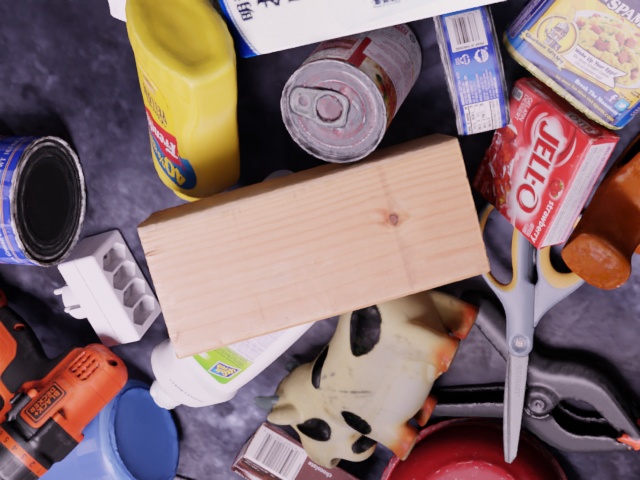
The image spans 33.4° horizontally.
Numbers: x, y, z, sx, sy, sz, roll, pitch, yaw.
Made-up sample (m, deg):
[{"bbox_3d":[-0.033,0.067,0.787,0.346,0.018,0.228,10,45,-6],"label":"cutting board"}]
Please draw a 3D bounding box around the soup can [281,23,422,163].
[{"bbox_3d":[0.023,-0.103,0.691,0.068,0.102,0.068,10,123,15],"label":"soup can"}]

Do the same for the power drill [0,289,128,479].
[{"bbox_3d":[-0.276,0.126,0.887,0.188,0.184,0.057,35,160,29],"label":"power drill"}]

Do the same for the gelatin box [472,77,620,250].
[{"bbox_3d":[0.145,-0.051,0.699,0.073,0.030,0.089,49,135,36],"label":"gelatin box"}]

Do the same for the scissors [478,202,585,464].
[{"bbox_3d":[0.162,0.063,0.765,0.096,0.016,0.202,-10,101,16],"label":"scissors"}]

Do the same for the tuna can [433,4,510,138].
[{"bbox_3d":[0.095,-0.110,0.669,0.034,0.086,0.086,-12,116,7],"label":"tuna can"}]

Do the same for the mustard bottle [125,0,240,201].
[{"bbox_3d":[-0.091,-0.085,0.747,0.096,0.058,0.192,53,161,25],"label":"mustard bottle"}]

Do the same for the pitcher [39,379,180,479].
[{"bbox_3d":[-0.257,0.204,0.964,0.243,0.149,0.145,-20,111,26],"label":"pitcher"}]

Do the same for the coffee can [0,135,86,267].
[{"bbox_3d":[-0.273,-0.033,0.845,0.140,0.102,0.103,3,121,19],"label":"coffee can"}]

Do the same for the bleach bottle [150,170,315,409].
[{"bbox_3d":[-0.071,0.058,0.851,0.102,0.068,0.251,40,127,-6],"label":"bleach bottle"}]

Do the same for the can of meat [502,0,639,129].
[{"bbox_3d":[0.174,-0.128,0.648,0.102,0.057,0.084,37,127,-4],"label":"can of meat"}]

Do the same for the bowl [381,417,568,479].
[{"bbox_3d":[0.118,0.217,0.824,0.162,0.055,0.162,-2,78,9],"label":"bowl"}]

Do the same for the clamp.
[{"bbox_3d":[0.161,0.121,0.817,0.171,0.039,0.120,32,132,8],"label":"clamp"}]

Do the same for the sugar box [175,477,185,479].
[{"bbox_3d":[-0.100,0.281,1.009,0.176,0.048,0.093,17,125,15],"label":"sugar box"}]

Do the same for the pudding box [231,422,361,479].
[{"bbox_3d":[-0.016,0.205,0.911,0.113,0.039,0.090,33,157,1],"label":"pudding box"}]

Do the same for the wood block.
[{"bbox_3d":[-0.005,0.001,0.705,0.206,0.090,0.091,-15,98,0],"label":"wood block"}]
